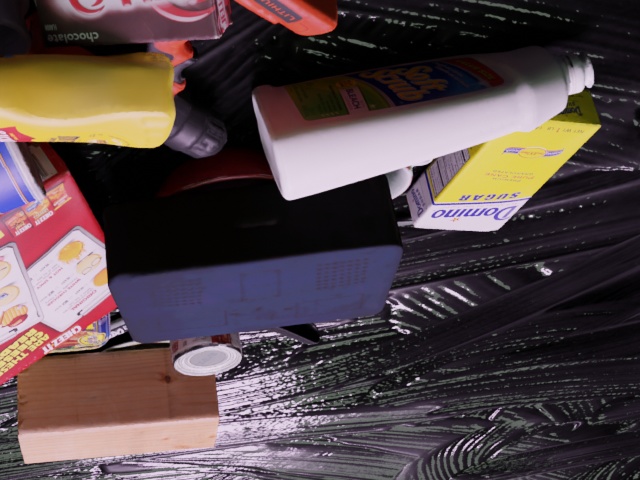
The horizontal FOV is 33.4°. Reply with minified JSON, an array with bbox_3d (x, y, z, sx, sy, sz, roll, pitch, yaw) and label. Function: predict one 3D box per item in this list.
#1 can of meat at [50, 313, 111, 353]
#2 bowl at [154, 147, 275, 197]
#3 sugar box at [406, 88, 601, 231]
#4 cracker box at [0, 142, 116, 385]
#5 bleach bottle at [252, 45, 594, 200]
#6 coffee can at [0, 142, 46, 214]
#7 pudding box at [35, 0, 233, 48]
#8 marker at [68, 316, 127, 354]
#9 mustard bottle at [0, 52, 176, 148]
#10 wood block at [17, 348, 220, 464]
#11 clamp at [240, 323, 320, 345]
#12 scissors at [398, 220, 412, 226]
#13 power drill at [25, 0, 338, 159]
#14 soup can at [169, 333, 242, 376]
[{"bbox_3d":[-0.252,0.069,1.030,0.102,0.057,0.084,-3,153,-11],"label":"can of meat"},{"bbox_3d":[-0.076,-0.031,0.908,0.162,0.055,0.162,-8,151,-5],"label":"bowl"},{"bbox_3d":[0.155,-0.068,0.930,0.093,0.048,0.176,2,148,-22],"label":"sugar box"},{"bbox_3d":[-0.258,0.021,0.873,0.164,0.072,0.213,-34,154,-12],"label":"cracker box"},{"bbox_3d":[0.081,-0.102,0.809,0.250,0.102,0.068,-15,125,-6],"label":"bleach bottle"},{"bbox_3d":[-0.273,-0.048,0.729,0.140,0.103,0.103,-24,152,-9],"label":"coffee can"},{"bbox_3d":[-0.112,-0.161,0.617,0.114,0.039,0.090,0,116,15],"label":"pudding box"},{"bbox_3d":[-0.220,0.094,1.121,0.121,0.020,0.020,-22,149,21],"label":"marker"},{"bbox_3d":[-0.188,-0.085,0.641,0.191,0.058,0.096,-2,-179,-19],"label":"mustard bottle"},{"bbox_3d":[-0.218,0.177,1.153,0.206,0.091,0.090,-3,150,-11],"label":"wood block"},{"bbox_3d":[-0.057,0.079,1.131,0.171,0.039,0.120,2,143,-12],"label":"clamp"},{"bbox_3d":[-0.007,0.001,1.031,0.201,0.016,0.096,1,151,-20],"label":"scissors"},{"bbox_3d":[-0.082,-0.131,0.726,0.188,0.057,0.184,-28,146,29],"label":"power drill"},{"bbox_3d":[-0.114,0.072,1.031,0.068,0.102,0.068,-8,151,-5],"label":"soup can"}]
